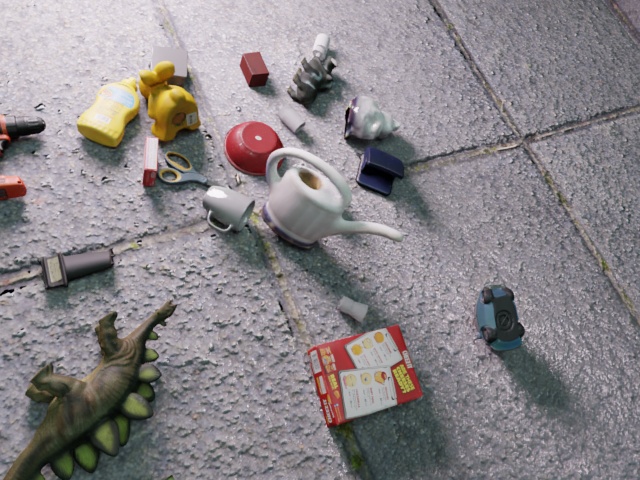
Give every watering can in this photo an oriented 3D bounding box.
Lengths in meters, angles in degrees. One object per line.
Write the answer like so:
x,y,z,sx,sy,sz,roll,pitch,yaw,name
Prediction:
0.004,-0.059,1.178,0.348,0.220,0.106,40,40,0,watering can

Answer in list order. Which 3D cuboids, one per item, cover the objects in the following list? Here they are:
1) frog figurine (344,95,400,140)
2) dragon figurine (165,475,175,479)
0.152,-0.335,1.437,0.159,0.120,0.141,6,43,-6,frog figurine
-0.280,0.556,0.826,0.415,0.121,0.243,-33,88,-23,dragon figurine
